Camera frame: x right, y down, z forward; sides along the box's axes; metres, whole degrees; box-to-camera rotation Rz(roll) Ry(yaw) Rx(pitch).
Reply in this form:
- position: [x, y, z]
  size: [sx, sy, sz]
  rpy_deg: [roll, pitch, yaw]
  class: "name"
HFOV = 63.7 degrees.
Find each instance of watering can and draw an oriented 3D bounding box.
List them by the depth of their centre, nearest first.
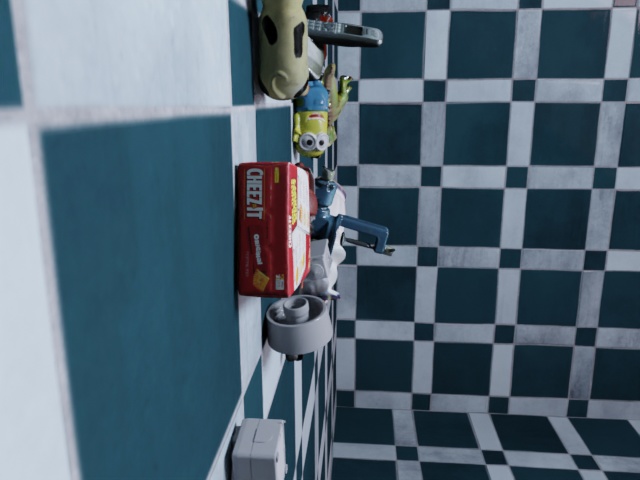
- position: [0.004, -0.067, 1.338]
  size: [0.104, 0.229, 0.341]
  rpy_deg: [-1, -26, 13]
  class: "watering can"

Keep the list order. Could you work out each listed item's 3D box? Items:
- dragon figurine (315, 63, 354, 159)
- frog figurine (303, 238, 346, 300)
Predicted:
- position: [0.021, -0.359, 1.525]
  size: [0.122, 0.242, 0.411]
  rpy_deg: [9, 4, 6]
  class: "dragon figurine"
- position: [0.002, 0.065, 1.239]
  size: [0.122, 0.160, 0.137]
  rpy_deg: [-7, -7, 20]
  class: "frog figurine"
